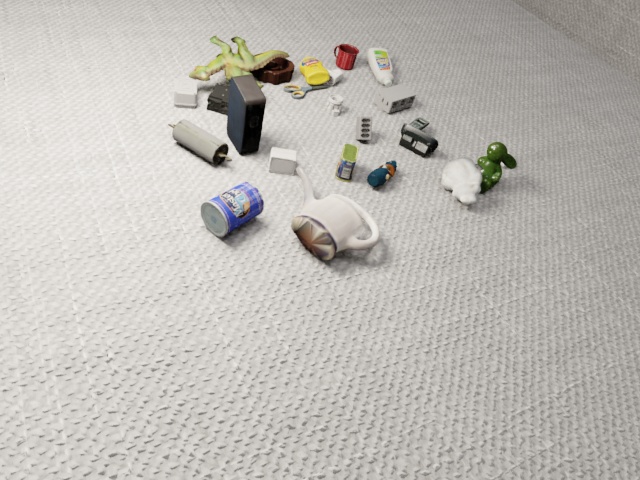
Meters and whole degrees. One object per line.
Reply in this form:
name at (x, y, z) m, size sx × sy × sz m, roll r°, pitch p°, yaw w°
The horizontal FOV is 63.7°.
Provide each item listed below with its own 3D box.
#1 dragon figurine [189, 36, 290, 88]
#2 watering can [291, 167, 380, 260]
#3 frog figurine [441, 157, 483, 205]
dragon figurine at (-0.276, -0.626, 1.892) m, size 0.411 × 0.119 × 0.247 m, roll -6°, pitch 60°, yaw -22°
watering can at (0.004, -0.073, 1.454) m, size 0.351 × 0.101 × 0.228 m, roll 38°, pitch 47°, yaw 20°
frog figurine at (0.470, -0.193, 1.713) m, size 0.137 × 0.120 × 0.163 m, roll -3°, pitch 46°, yaw 27°
